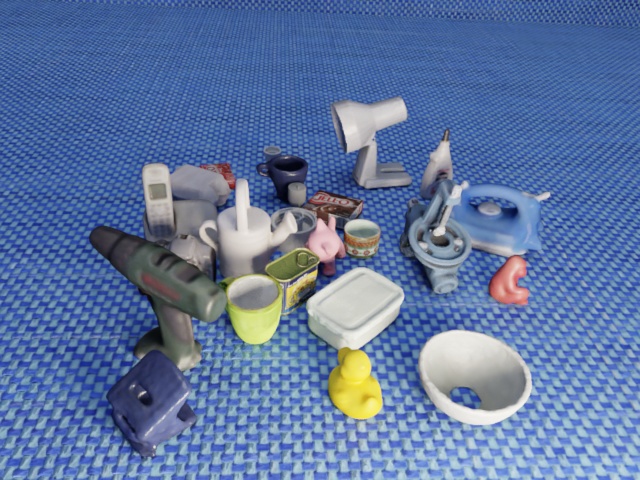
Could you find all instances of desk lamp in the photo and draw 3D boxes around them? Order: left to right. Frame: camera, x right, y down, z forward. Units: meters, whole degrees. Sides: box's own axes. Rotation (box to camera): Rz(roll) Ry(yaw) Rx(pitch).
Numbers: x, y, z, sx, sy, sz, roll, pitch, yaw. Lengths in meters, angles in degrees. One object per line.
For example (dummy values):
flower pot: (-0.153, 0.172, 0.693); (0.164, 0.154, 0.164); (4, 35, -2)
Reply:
desk lamp: (0.124, -0.240, 1.377); (0.203, 0.214, 0.117); (-6, 36, -14)

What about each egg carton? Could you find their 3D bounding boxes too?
egg carton: (-0.280, -0.113, 1.285); (0.150, 0.069, 0.107); (17, 37, 18)

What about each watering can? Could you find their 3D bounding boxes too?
watering can: (-0.134, -0.025, 1.066); (0.173, 0.194, 0.100); (-12, 38, -21)

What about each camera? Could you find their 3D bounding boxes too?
camera: (-0.262, 0.059, 1.015); (0.143, 0.101, 0.136); (1, 35, -3)

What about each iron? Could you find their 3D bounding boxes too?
iron: (0.351, -0.065, 1.215); (0.257, 0.141, 0.119); (14, 36, 14)

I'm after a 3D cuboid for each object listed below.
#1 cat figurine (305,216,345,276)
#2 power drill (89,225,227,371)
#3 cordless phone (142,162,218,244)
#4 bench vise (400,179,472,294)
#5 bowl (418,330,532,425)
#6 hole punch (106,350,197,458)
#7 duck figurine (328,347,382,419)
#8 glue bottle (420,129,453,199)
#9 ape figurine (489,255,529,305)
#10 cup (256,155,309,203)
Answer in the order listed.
cat figurine: (0.010, 0.004, 1.105); (0.067, 0.118, 0.128); (11, 36, 11)
power drill: (-0.246, 0.095, 0.872); (0.229, 0.208, 0.076); (18, 38, 19)
cordless phone: (-0.274, -0.066, 1.118); (0.148, 0.185, 0.094); (-10, 37, -18)
bench vise: (0.207, -0.035, 1.091); (0.122, 0.220, 0.206); (-17, 40, -27)
bowl: (0.226, 0.217, 0.862); (0.167, 0.075, 0.167); (3, 35, -2)
hole punch: (-0.235, 0.224, 0.794); (0.101, 0.091, 0.108); (-27, 45, -36)
duck figurine: (0.054, 0.205, 0.852); (0.078, 0.086, 0.104); (-13, 39, -23)
glue bottle: (0.282, -0.180, 1.344); (0.078, 0.173, 0.037); (-16, 39, -25)
ape figurine: (0.359, 0.070, 1.069); (0.076, 0.092, 0.078); (9, 36, 7)
cup: (-0.087, -0.135, 1.312); (0.118, 0.095, 0.091); (0, 35, -5)
